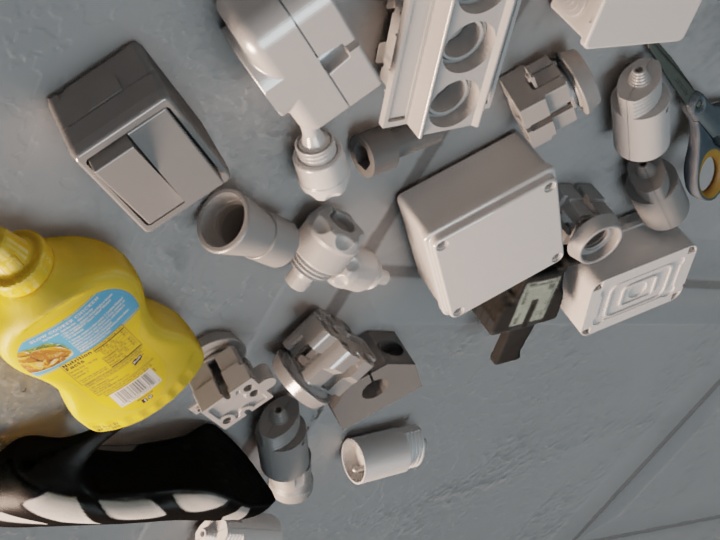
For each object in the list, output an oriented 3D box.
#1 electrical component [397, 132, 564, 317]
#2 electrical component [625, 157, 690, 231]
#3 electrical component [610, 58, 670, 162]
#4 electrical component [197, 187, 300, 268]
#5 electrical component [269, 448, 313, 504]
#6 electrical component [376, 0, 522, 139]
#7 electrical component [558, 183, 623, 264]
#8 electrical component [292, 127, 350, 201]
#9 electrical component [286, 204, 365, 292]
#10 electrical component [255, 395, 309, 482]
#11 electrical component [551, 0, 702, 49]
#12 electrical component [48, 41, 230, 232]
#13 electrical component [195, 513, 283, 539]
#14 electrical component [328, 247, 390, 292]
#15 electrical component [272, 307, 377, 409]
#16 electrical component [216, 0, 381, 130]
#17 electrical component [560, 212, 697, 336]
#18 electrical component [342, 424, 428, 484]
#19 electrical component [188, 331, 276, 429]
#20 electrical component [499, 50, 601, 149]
[{"bbox_3d":[0.094,-0.032,0.814,0.109,0.056,0.108,-28,144,-6],"label":"electrical component"},{"bbox_3d":[0.245,-0.070,0.897,0.043,0.043,0.081,-38,144,7],"label":"electrical component"},{"bbox_3d":[0.211,-0.123,0.808,0.043,0.043,0.081,-30,144,-4],"label":"electrical component"},{"bbox_3d":[-0.071,-0.025,0.714,0.044,0.044,0.065,-44,148,15],"label":"electrical component"},{"bbox_3d":[-0.061,0.180,0.963,0.040,0.040,0.046,-16,135,-22],"label":"electrical component"},{"bbox_3d":[0.051,-0.148,0.640,0.079,0.063,0.121,-14,140,-24],"label":"electrical component"},{"bbox_3d":[0.180,-0.038,0.874,0.066,0.055,0.048,-2,134,-35],"label":"electrical component"},{"bbox_3d":[-0.027,-0.075,0.692,0.035,0.035,0.061,-27,141,-9],"label":"electrical component"},{"bbox_3d":[-0.029,-0.012,0.757,0.043,0.043,0.062,10,128,-44],"label":"electrical component"},{"bbox_3d":[-0.066,0.140,0.907,0.043,0.043,0.081,-21,142,-16],"label":"electrical component"},{"bbox_3d":[0.181,-0.196,0.695,0.100,0.048,0.099,-11,139,-28],"label":"electrical component"},{"bbox_3d":[-0.119,-0.067,0.608,0.062,0.061,0.096,-34,144,1],"label":"electrical component"},{"bbox_3d":[-0.115,0.245,0.993,0.081,0.043,0.043,18,121,-47],"label":"electrical component"},{"bbox_3d":[0.000,0.000,0.801,0.035,0.035,0.061,-47,144,19],"label":"electrical component"},{"bbox_3d":[-0.031,0.071,0.842,0.057,0.058,0.078,-43,144,10],"label":"electrical component"},{"bbox_3d":[-0.037,-0.127,0.607,0.059,0.053,0.095,-35,144,3],"label":"electrical component"},{"bbox_3d":[0.231,-0.001,0.955,0.113,0.057,0.078,-20,142,-17],"label":"electrical component"},{"bbox_3d":[0.028,0.172,1.016,0.081,0.043,0.043,-9,138,-30],"label":"electrical component"},{"bbox_3d":[-0.101,0.079,0.798,0.066,0.055,0.048,-35,144,3],"label":"electrical component"},{"bbox_3d":[0.134,-0.122,0.750,0.055,0.048,0.066,-28,145,6],"label":"electrical component"}]
